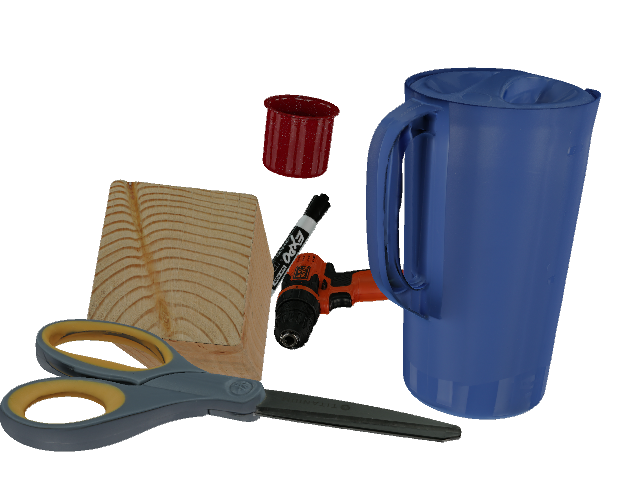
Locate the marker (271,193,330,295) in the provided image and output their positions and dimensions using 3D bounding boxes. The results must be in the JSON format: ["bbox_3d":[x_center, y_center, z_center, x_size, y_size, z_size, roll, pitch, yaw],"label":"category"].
[{"bbox_3d":[-0.027,0.006,1.004,0.020,0.121,0.020,30,-15,9],"label":"marker"}]

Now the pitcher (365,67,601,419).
[{"bbox_3d":[0.111,0.003,0.766,0.149,0.243,0.145,5,20,8],"label":"pitcher"}]

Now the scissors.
[{"bbox_3d":[-0.050,0.076,0.458,0.202,0.016,0.096,15,31,24],"label":"scissors"}]

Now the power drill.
[{"bbox_3d":[0.043,0.069,1.235,0.188,0.057,0.184,1,27,6],"label":"power drill"}]

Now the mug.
[{"bbox_3d":[-0.022,-0.131,1.323,0.093,0.081,0.117,17,25,21],"label":"mug"}]

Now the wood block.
[{"bbox_3d":[-0.084,0.036,0.709,0.090,0.091,0.206,7,-13,2],"label":"wood block"}]
